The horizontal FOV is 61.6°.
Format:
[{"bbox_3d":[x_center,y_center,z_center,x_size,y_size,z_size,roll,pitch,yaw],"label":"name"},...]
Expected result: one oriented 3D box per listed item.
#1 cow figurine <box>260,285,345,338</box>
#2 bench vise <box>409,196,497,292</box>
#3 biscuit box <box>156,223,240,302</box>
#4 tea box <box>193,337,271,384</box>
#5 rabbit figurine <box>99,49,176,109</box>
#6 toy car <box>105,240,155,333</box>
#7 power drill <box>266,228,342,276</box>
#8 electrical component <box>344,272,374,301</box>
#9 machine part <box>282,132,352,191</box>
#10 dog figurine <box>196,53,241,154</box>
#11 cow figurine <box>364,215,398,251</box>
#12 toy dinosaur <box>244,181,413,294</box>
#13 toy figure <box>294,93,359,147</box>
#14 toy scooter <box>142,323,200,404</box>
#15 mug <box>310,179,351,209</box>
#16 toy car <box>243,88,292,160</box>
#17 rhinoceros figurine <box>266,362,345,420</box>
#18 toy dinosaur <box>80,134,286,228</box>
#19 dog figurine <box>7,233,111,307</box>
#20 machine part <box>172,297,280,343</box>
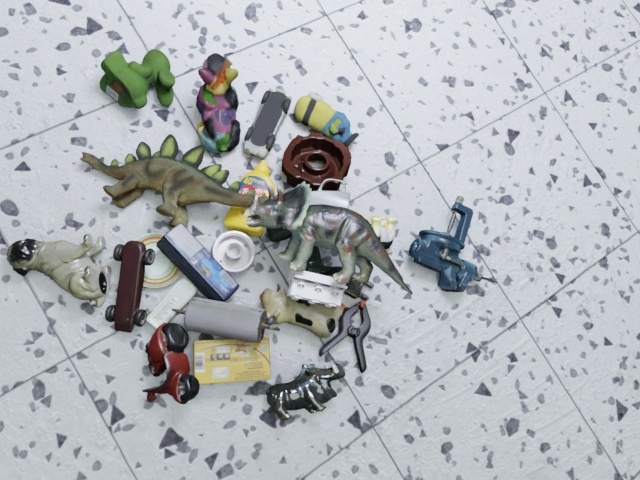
[{"bbox_3d":[-0.051,0.169,1.269,0.195,0.085,0.127,27,65,-7],"label":"cow figurine"},{"bbox_3d":[0.348,0.007,1.386,0.224,0.129,0.240,21,79,-6],"label":"bench vise"},{"bbox_3d":[-0.278,0.059,1.229,0.202,0.063,0.059,49,50,-6],"label":"biscuit box"},{"bbox_3d":[-0.199,0.270,1.211,0.170,0.068,0.098,1,78,-14],"label":"tea box"},{"bbox_3d":[-0.422,-0.403,1.304,0.159,0.121,0.170,36,56,4],"label":"rabbit figurine"},{"bbox_3d":[-0.418,0.101,1.190,0.089,0.053,0.202,5,89,9],"label":"toy car"},{"bbox_3d":[-0.003,-0.004,1.321,0.232,0.086,0.207,-16,83,-15],"label":"power drill"},{"bbox_3d":[0.086,0.111,1.346,0.094,0.021,0.063,29,71,-4],"label":"electrical component"},{"bbox_3d":[-0.010,-0.191,1.358,0.179,0.056,0.179,4,57,-7],"label":"machine part"},{"bbox_3d":[-0.241,-0.325,1.274,0.108,0.219,0.191,-2,76,-11],"label":"dog figurine"},{"bbox_3d":[0.122,-0.014,1.333,0.167,0.068,0.098,-3,100,-46],"label":"cow figurine"},{"bbox_3d":[0.032,-0.012,1.197,0.405,0.131,0.192,14,102,-6],"label":"toy dinosaur"},{"bbox_3d":[0.015,-0.310,1.405,0.180,0.082,0.089,41,69,-4],"label":"toy figure"},{"bbox_3d":[-0.337,0.278,1.165,0.135,0.075,0.184,-34,64,22],"label":"toy scooter"},{"bbox_3d":[0.016,-0.092,1.273,0.107,0.081,0.109,8,94,-3],"label":"mug"},{"bbox_3d":[-0.134,-0.302,1.380,0.073,0.056,0.201,21,71,-1],"label":"toy car"},{"bbox_3d":[-0.030,0.344,1.238,0.190,0.073,0.112,-17,71,-16],"label":"rhinoceros figurine"},{"bbox_3d":[-0.324,-0.133,1.252,0.472,0.105,0.198,20,71,-1],"label":"toy dinosaur"},{"bbox_3d":[-0.570,0.072,1.167,0.191,0.121,0.172,-11,75,-2],"label":"dog figurine"},{"bbox_3d":[-0.207,0.176,1.188,0.243,0.079,0.079,8,74,6],"label":"machine part"}]
